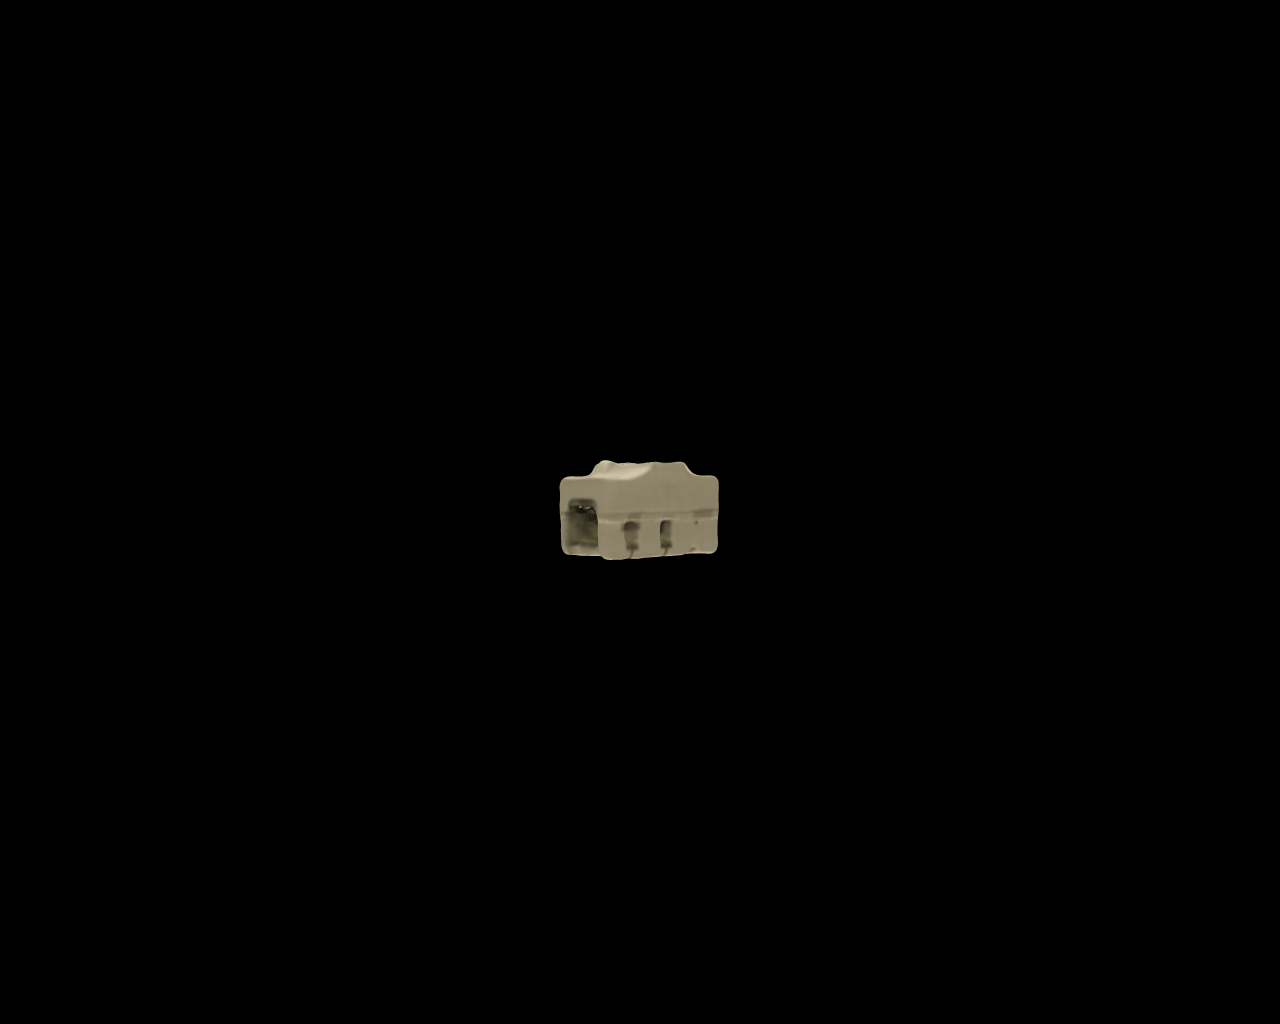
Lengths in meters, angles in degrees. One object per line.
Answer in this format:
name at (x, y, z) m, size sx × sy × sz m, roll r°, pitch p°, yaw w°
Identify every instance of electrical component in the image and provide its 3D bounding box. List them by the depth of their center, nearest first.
electrical component at (0.001, -0.003, 0.650) m, size 0.089 × 0.055 × 0.050 m, roll -2°, pitch 3°, yaw -40°
